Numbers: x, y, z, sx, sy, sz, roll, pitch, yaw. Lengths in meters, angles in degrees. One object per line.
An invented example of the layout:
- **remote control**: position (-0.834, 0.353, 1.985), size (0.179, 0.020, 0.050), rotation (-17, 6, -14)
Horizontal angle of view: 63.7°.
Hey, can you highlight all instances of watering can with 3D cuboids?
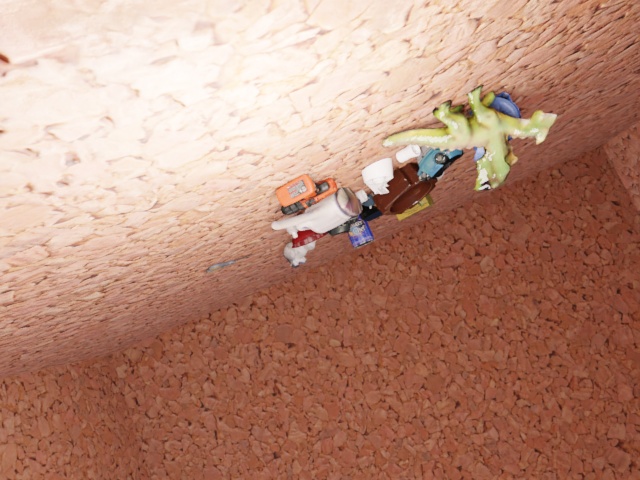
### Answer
- **watering can**: position (0.005, -0.085, 1.682), size (0.222, 0.105, 0.349), rotation (-29, 171, 26)

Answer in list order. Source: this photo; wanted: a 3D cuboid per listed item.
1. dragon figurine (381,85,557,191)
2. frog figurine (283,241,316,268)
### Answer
- **dragon figurine**: position (0.386, -0.238, 1.295), size (0.409, 0.244, 0.122), rotation (-26, 174, 7)
- **frog figurine**: position (-0.088, 0.028, 2.287), size (0.137, 0.124, 0.157), rotation (-1, 122, -46)
